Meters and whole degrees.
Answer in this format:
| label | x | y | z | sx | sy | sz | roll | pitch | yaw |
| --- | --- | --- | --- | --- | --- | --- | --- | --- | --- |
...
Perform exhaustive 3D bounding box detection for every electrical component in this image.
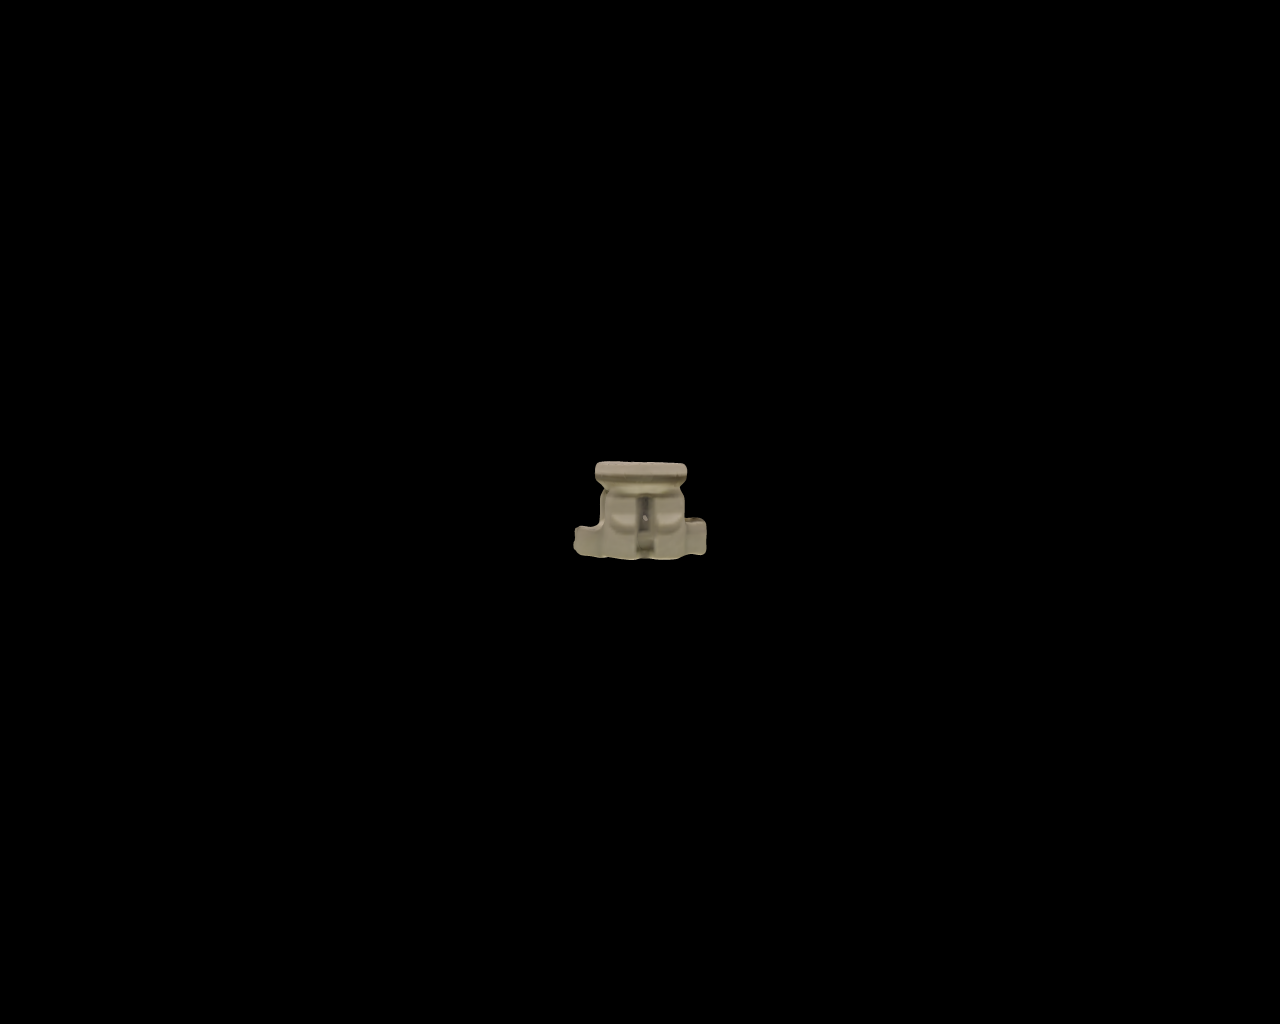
| label | x | y | z | sx | sy | sz | roll | pitch | yaw |
| --- | --- | --- | --- | --- | --- | --- | --- | --- | --- |
| electrical component | 0.001 | -0.003 | 0.650 | 0.078 | 0.057 | 0.058 | 0 | 4 | -7 |
